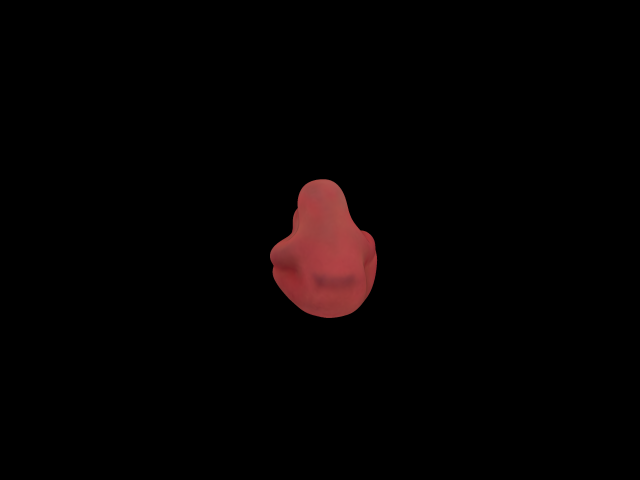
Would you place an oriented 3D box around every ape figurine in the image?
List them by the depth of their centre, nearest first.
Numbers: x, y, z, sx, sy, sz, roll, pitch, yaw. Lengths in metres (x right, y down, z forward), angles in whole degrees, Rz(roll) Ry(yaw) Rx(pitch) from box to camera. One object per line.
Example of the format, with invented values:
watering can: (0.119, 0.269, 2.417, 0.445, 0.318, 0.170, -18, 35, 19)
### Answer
ape figurine: (0.004, 0.001, 0.400, 0.078, 0.092, 0.076, -1, 23, -3)
